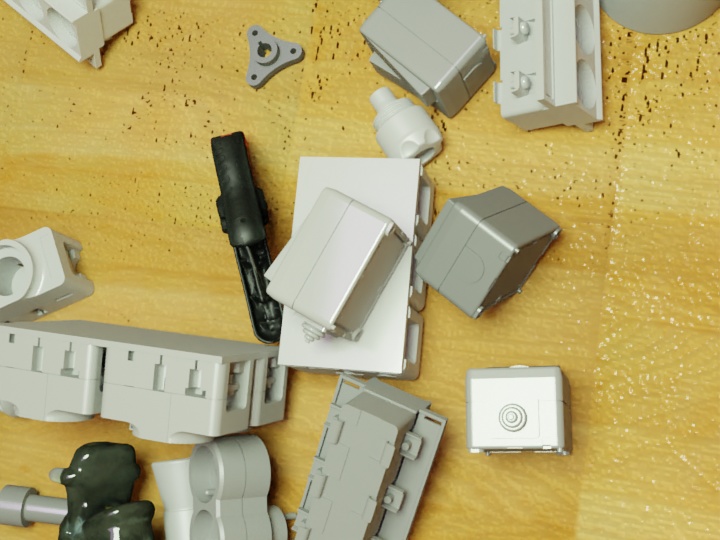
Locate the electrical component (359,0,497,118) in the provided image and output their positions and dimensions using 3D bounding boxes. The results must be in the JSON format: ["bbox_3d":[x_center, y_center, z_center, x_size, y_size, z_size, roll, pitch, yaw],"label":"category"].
[{"bbox_3d":[0.043,-0.164,0.793,0.096,0.062,0.061,42,91,18],"label":"electrical component"}]

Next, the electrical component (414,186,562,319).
[{"bbox_3d":[0.089,-0.017,0.739,0.061,0.096,0.061,39,119,18],"label":"electrical component"}]

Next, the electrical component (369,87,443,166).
[{"bbox_3d":[0.030,-0.107,0.795,0.043,0.043,0.062,-35,71,5],"label":"electrical component"}]

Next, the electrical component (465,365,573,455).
[{"bbox_3d":[0.105,0.090,0.707,0.062,0.096,0.061,-3,78,14],"label":"electrical component"}]

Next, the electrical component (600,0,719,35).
[{"bbox_3d":[0.222,-0.223,0.772,0.099,0.064,0.099,0,78,0],"label":"electrical component"}]

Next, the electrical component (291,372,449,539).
[{"bbox_3d":[0.001,0.142,0.720,0.079,0.063,0.121,22,107,18],"label":"electrical component"}]

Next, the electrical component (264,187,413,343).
[{"bbox_3d":[-0.019,0.001,0.709,0.061,0.062,0.096,29,87,18],"label":"electrical component"}]

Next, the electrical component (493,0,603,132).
[{"bbox_3d":[0.134,-0.165,0.769,0.063,0.079,0.121,-7,76,35],"label":"electrical component"}]

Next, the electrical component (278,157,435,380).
[{"bbox_3d":[0.000,0.000,0.771,0.089,0.062,0.150,3,79,15],"label":"electrical component"}]

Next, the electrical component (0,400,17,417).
[{"bbox_3d":[-0.280,0.085,0.836,0.062,0.048,0.048,14,83,23],"label":"electrical component"}]

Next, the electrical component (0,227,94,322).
[{"bbox_3d":[-0.265,0.008,0.841,0.089,0.056,0.050,-23,74,9],"label":"electrical component"}]

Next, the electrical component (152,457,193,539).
[{"bbox_3d":[-0.126,0.170,0.781,0.044,0.044,0.065,-9,81,12],"label":"electrical component"}]

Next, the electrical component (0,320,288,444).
[{"bbox_3d":[-0.156,0.077,0.761,0.186,0.105,0.060,6,91,22],"label":"electrical component"}]

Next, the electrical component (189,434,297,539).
[{"bbox_3d":[-0.076,0.185,0.755,0.052,0.074,0.138,-13,77,55],"label":"electrical component"}]

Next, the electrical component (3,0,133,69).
[{"bbox_3d":[-0.247,-0.233,0.878,0.121,0.078,0.063,39,61,18],"label":"electrical component"}]
